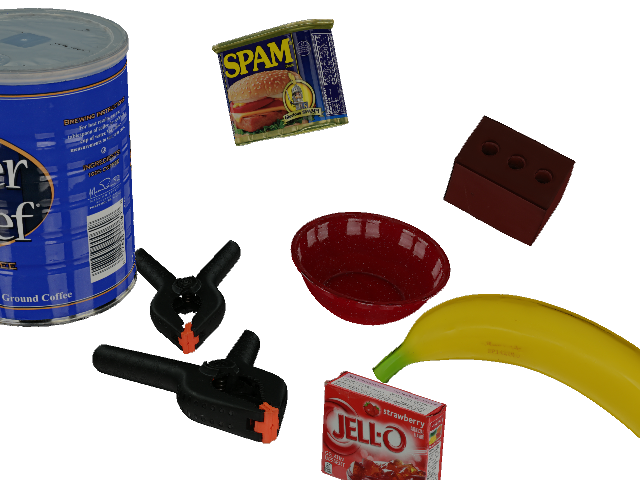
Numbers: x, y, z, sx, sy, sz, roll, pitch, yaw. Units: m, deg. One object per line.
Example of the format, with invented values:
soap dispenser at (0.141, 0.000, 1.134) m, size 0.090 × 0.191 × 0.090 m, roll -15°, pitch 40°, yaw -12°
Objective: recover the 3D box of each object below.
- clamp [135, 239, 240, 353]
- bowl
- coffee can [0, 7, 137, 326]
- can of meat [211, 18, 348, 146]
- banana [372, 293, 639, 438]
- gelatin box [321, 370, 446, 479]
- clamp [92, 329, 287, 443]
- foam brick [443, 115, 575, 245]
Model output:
clamp at (-0.133, 0.053, 1.147) m, size 0.120 × 0.039 × 0.171 m, roll -15°, pitch 40°, yaw -8°
bowl at (0.047, 0.036, 1.080) m, size 0.162 × 0.055 × 0.162 m, roll 6°, pitch 34°, yaw -4°
coffee can at (-0.151, -0.040, 0.565) m, size 0.103 × 0.140 × 0.103 m, roll 2°, pitch 28°, yaw -1°
can of meat at (-0.032, -0.126, 0.864) m, size 0.102 × 0.084 × 0.057 m, roll -8°, pitch 5°, yaw 35°
banana at (0.131, 0.073, 0.573) m, size 0.198 × 0.070 × 0.037 m, roll 18°, pitch 12°, yaw 14°
gelatin box at (0.043, 0.141, 0.759) m, size 0.089 × 0.073 × 0.030 m, roll 14°, pitch 21°, yaw 33°
clamp at (-0.083, 0.121, 0.933) m, size 0.164 × 0.036 × 0.210 m, roll -7°, pitch 17°, yaw -36°
foam brick at (0.140, -0.044, 0.792) m, size 0.078 × 0.053 × 0.051 m, roll 29°, pitch -31°, yaw 13°
